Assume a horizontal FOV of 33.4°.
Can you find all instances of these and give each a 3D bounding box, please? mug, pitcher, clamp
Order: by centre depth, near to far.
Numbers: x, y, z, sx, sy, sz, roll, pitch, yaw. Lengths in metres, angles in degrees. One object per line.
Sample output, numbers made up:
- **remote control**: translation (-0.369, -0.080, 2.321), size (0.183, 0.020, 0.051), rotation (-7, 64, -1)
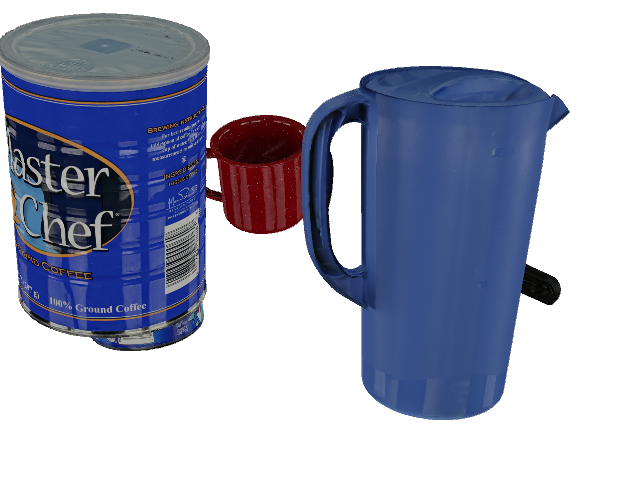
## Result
- **pitcher**: translation (0.078, 0.001, 0.764), size (0.149, 0.243, 0.144), rotation (13, 22, 28)
- **clamp**: translation (0.158, 0.023, 0.974), size (0.120, 0.039, 0.171), rotation (1, 25, 13)
- **mug**: translation (-0.066, -0.060, 1.002), size (0.117, 0.081, 0.093), rotation (1, 36, 5)

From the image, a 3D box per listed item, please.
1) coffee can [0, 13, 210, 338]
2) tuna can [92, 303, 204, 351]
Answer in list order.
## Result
- **coffee can**: translation (-0.109, -0.035, 0.554), size (0.103, 0.140, 0.103), rotation (3, 28, -2)
- **tuna can**: translation (-0.128, 0.047, 0.775), size (0.086, 0.034, 0.086), rotation (-4, 21, 1)
